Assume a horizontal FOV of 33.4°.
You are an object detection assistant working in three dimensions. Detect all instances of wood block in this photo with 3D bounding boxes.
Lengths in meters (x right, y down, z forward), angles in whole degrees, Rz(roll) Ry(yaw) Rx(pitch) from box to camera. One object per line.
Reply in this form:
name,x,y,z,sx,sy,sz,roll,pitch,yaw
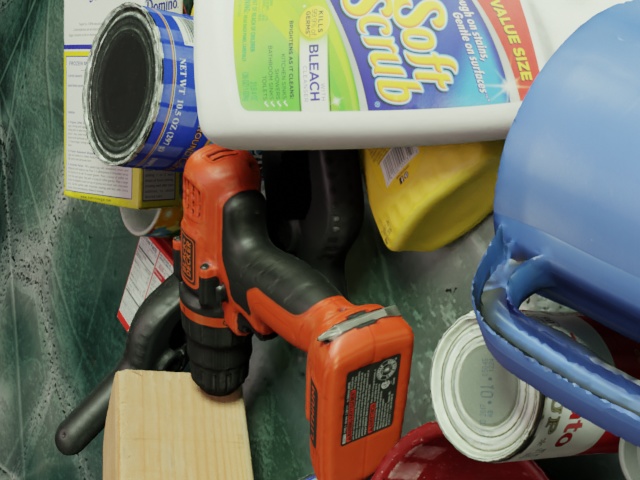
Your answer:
wood block,-0.092,0.191,0.687,0.206,0.090,0.090,-102,23,-48

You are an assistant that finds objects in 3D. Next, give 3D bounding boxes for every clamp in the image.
clamp,-0.004,0.001,0.656,0.165,0.036,0.210,54,147,35
clamp,-0.119,0.090,0.805,0.039,0.120,0.171,38,96,20

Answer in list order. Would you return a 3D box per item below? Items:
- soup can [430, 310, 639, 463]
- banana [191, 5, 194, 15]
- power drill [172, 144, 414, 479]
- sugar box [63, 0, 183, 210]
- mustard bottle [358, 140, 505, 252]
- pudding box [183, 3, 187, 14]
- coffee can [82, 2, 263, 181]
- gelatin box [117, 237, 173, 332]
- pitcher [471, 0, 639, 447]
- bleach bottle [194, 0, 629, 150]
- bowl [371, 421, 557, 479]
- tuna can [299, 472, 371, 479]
soup can,0.109,0.065,0.487,0.069,0.102,0.068,-8,80,52
banana,-0.064,-0.156,0.762,0.037,0.069,0.198,42,119,31
power drill,-0.027,0.058,0.628,0.188,0.057,0.184,40,139,42
sugar box,-0.144,-0.114,0.774,0.094,0.048,0.176,10,99,40
mustard bottle,0.046,-0.095,0.619,0.096,0.058,0.192,-50,50,45
pudding box,-0.146,-0.178,0.861,0.114,0.039,0.090,18,133,50
coffee can,-0.070,-0.093,0.702,0.103,0.140,0.103,-6,82,52
gelatin box,-0.126,0.043,0.854,0.073,0.030,0.089,43,120,47
pitcher,0.181,0.015,0.372,0.243,0.144,0.149,34,110,45
bleach bottle,0.062,-0.098,0.524,0.251,0.068,0.102,-1,89,23
bowl,0.089,0.171,0.541,0.162,0.055,0.162,-7,82,52
tuna can,0.004,0.171,0.628,0.086,0.085,0.034,-59,44,31
